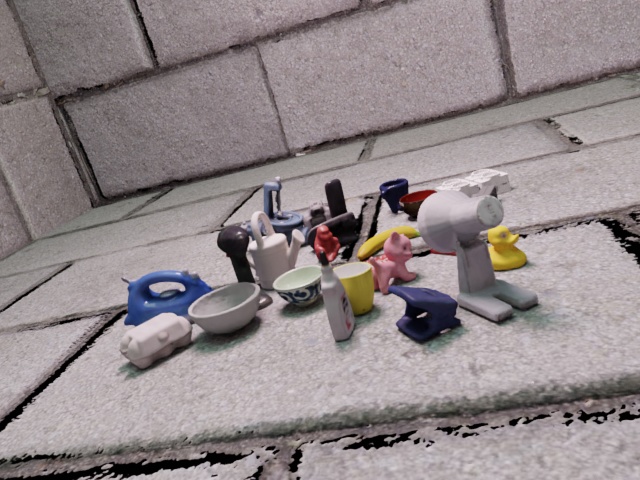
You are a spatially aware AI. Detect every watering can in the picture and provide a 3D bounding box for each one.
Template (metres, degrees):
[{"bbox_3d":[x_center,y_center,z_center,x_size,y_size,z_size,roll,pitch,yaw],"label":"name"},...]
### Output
[{"bbox_3d":[-0.122,0.017,1.454,0.173,0.194,0.101,-17,17,-1],"label":"watering can"}]

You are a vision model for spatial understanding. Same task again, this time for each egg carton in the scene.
[{"bbox_3d":[-0.358,0.218,1.255,0.151,0.069,0.107,-28,21,-34],"label":"egg carton"}]

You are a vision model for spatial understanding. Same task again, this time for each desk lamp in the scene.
[{"bbox_3d":[0.285,0.013,1.058,0.118,0.214,0.202,-22,18,-18],"label":"desk lamp"}]

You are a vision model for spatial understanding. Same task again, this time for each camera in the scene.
[{"bbox_3d":[0.013,-0.084,1.810,0.143,0.101,0.136,-16,17,1],"label":"camera"}]

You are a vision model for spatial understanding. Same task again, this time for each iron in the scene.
[{"bbox_3d":[-0.361,0.131,1.407,0.258,0.141,0.118,-13,17,11],"label":"iron"}]

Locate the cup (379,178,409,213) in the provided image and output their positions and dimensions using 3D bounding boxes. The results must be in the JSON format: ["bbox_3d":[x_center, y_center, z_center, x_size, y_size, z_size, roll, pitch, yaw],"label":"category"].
[{"bbox_3d":[0.229,-0.128,1.759,0.091,0.095,0.118,-2,22,40],"label":"cup"}]

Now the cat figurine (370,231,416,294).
[{"bbox_3d":[0.158,0.039,1.259,0.128,0.118,0.067,-26,20,-30],"label":"cat figurine"}]

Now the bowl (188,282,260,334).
[{"bbox_3d":[-0.203,0.162,1.278,0.167,0.075,0.167,-15,17,5],"label":"bowl"}]

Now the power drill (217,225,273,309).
[{"bbox_3d":[-0.182,0.059,1.355,0.076,0.209,0.229,-22,18,-17],"label":"power drill"}]

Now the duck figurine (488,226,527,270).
[{"bbox_3d":[0.374,0.012,1.199,0.104,0.086,0.078,-2,22,40],"label":"duck figurine"}]

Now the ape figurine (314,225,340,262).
[{"bbox_3d":[0.014,0.006,1.541,0.078,0.092,0.076,-23,18,-22],"label":"ape figurine"}]

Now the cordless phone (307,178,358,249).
[{"bbox_3d":[0.022,-0.071,1.615,0.148,0.185,0.093,-25,19,-25],"label":"cordless phone"}]

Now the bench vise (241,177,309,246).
[{"bbox_3d":[-0.151,-0.070,1.712,0.207,0.220,0.121,-15,17,4],"label":"bench vise"}]

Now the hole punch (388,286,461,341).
[{"bbox_3d":[0.187,0.115,1.037,0.101,0.091,0.108,-22,18,-17],"label":"hole punch"}]

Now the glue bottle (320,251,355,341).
[{"bbox_3d":[0.026,0.101,1.091,0.037,0.173,0.078,-11,18,16],"label":"glue bottle"}]
